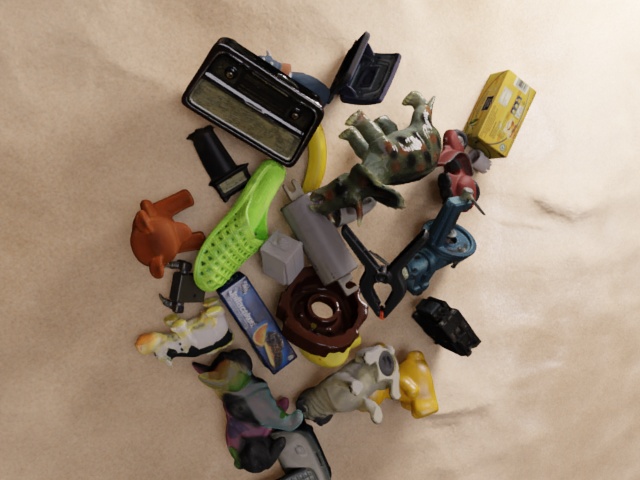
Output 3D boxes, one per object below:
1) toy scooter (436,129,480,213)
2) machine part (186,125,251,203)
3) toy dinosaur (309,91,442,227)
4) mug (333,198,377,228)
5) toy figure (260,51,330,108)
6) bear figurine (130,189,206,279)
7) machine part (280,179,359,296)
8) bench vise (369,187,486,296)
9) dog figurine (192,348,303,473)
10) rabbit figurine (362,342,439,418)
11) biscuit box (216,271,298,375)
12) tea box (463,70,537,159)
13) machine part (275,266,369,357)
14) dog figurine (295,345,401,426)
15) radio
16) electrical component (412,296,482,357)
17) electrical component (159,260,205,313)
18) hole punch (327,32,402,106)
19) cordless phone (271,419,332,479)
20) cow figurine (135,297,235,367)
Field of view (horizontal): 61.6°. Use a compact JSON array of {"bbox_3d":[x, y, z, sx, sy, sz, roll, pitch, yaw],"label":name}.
[{"bbox_3d":[0.276,-0.140,1.141,0.135,0.075,0.183,-21,103,-46],"label":"toy scooter"},{"bbox_3d":[-0.184,-0.144,0.981,0.084,0.039,0.138,-36,110,-7],"label":"machine part"},{"bbox_3d":[0.156,-0.166,1.023,0.405,0.131,0.192,-29,86,-32],"label":"toy dinosaur"},{"bbox_3d":[0.066,-0.076,1.061,0.107,0.110,0.080,-23,107,-31],"label":"mug"},{"bbox_3d":[-0.056,-0.294,1.006,0.154,0.064,0.057,23,125,-19],"label":"toy figure"},{"bbox_3d":[-0.248,-0.014,0.882,0.132,0.196,0.120,-20,101,-21],"label":"bear figurine"},{"bbox_3d":[-0.002,-0.003,1.014,0.079,0.079,0.243,-30,91,-17],"label":"machine part"},{"bbox_3d":[0.244,-0.003,1.108,0.223,0.129,0.240,-8,135,-29],"label":"bench vise"},{"bbox_3d":[-0.157,0.312,1.008,0.219,0.108,0.191,36,85,-20],"label":"dog figurine"},{"bbox_3d":[0.148,0.306,1.136,0.173,0.122,0.162,-13,99,-2],"label":"rabbit figurine"},{"bbox_3d":[-0.123,0.158,1.028,0.063,0.059,0.202,-35,108,-16],"label":"biscuit box"},{"bbox_3d":[0.396,-0.276,1.194,0.098,0.068,0.169,30,85,-22],"label":"tea box"},{"bbox_3d":[0.003,0.137,1.030,0.179,0.056,0.179,8,51,-10],"label":"machine part"},{"bbox_3d":[0.052,0.285,1.080,0.172,0.191,0.121,-34,100,-44],"label":"dog figurine"},{"bbox_3d":[-0.111,-0.242,0.948,0.229,0.073,0.131,29,114,-21],"label":"radio"},{"bbox_3d":[0.267,0.183,1.167,0.058,0.115,0.134,-46,111,-16],"label":"electrical component"},{"bbox_3d":[-0.249,0.081,0.977,0.078,0.045,0.102,-2,101,-51],"label":"electrical component"},{"bbox_3d":[0.084,-0.317,1.029,0.092,0.116,0.142,23,85,-18],"label":"hole punch"},{"bbox_3d":[-0.081,0.454,1.071,0.184,0.089,0.146,-25,106,-14],"label":"cordless phone"},{"bbox_3d":[-0.244,0.181,0.979,0.167,0.068,0.098,-23,113,-17],"label":"cow figurine"}]
